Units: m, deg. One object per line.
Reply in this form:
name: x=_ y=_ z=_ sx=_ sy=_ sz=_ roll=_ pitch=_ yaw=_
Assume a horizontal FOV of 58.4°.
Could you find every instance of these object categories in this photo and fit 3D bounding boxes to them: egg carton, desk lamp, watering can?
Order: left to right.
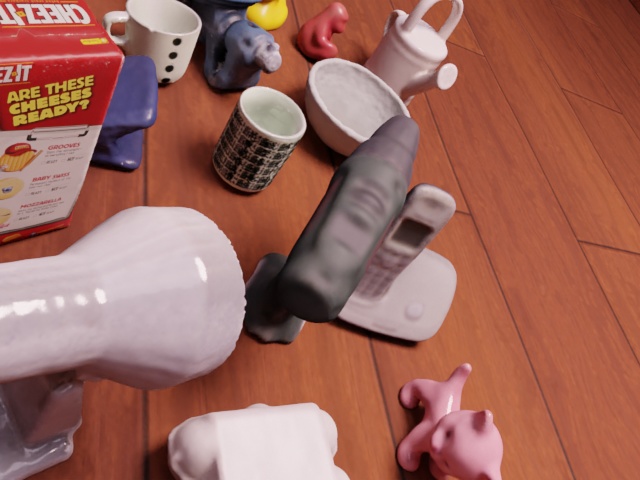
desk lamp: x=-0.172 y=0.075 z=0.359 sx=0.204 sy=0.213 sz=0.118 roll=-18 pitch=68 yaw=-42
egg carton: x=-0.046 y=0.188 z=0.461 sx=0.151 sy=0.069 sz=0.107 roll=4 pitch=55 yaw=-33
watering can: x=0.157 y=-0.304 z=0.907 sx=0.173 sy=0.193 sz=0.101 roll=51 pitch=44 yaw=10

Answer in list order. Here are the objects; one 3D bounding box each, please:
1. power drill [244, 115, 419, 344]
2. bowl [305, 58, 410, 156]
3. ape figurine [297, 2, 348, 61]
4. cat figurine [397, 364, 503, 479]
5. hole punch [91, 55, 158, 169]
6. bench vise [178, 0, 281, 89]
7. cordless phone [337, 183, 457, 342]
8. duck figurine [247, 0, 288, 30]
power drill: x=0.005 y=0.002 z=0.545 sx=0.076 sy=0.208 sz=0.230 roll=34 pitch=44 yaw=-7
bowl: x=0.042 y=-0.171 z=0.807 sx=0.168 sy=0.074 sz=0.167 roll=19 pitch=48 yaw=-22
ape figurine: x=0.012 y=-0.330 z=0.900 sx=0.076 sy=0.092 sz=0.078 roll=31 pitch=44 yaw=-10
cat figurine: x=0.134 y=0.182 z=0.557 sx=0.067 sy=0.117 sz=0.128 roll=24 pitch=46 yaw=-17
hole punch: x=-0.222 y=-0.138 z=0.584 sx=0.101 sy=0.091 sz=0.108 roll=9 pitch=52 yaw=-29
bench vise: x=-0.095 y=-0.316 z=0.721 sx=0.207 sy=0.219 sz=0.122 roll=43 pitch=43 yaw=3
cordless phone: x=0.103 y=0.024 z=0.612 sx=0.148 sy=0.184 sz=0.094 roll=18 pitch=48 yaw=-23
duck figurine: x=-0.075 y=-0.387 z=0.890 sx=0.078 sy=0.086 sz=0.104 roll=31 pitch=44 yaw=-10
